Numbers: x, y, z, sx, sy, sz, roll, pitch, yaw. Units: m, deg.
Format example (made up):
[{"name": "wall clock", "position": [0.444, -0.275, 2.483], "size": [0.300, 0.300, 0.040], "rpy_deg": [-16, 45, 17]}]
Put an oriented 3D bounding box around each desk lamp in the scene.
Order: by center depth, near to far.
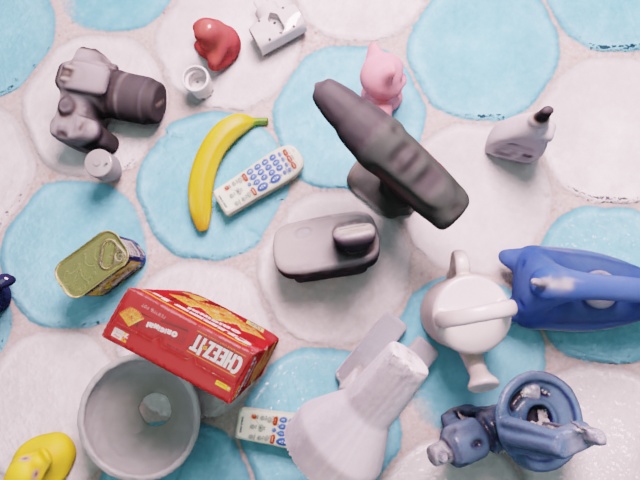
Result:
[{"name": "desk lamp", "position": [0.060, 0.193, 0.712], "size": [0.118, 0.213, 0.203], "rpy_deg": [38, 87, 6]}]

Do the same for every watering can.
[{"name": "watering can", "position": [0.193, 0.101, 0.726], "size": [0.101, 0.194, 0.173], "rpy_deg": [-30, 83, -1]}]

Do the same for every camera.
[{"name": "camera", "position": [-0.302, -0.197, 0.825], "size": [0.136, 0.101, 0.143], "rpy_deg": [12, 85, 4]}]

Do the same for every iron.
[{"name": "iron", "position": [0.371, 0.064, 0.749], "size": [0.258, 0.141, 0.119], "rpy_deg": [3, 84, 3]}]

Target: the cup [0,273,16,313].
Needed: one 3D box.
[{"name": "cup", "position": [-0.470, 0.073, 0.807], "size": [0.117, 0.095, 0.092], "rpy_deg": [-20, 83, 0]}]

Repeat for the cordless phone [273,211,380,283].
[{"name": "cordless phone", "position": [0.007, 0.003, 0.749], "size": [0.147, 0.185, 0.094], "rpy_deg": [-13, 83, 1]}]

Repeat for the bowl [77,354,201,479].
[{"name": "bowl", "position": [-0.238, 0.239, 0.790], "size": [0.167, 0.075, 0.167], "rpy_deg": [0, 84, 2]}]

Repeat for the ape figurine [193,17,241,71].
[{"name": "ape figurine", "position": [-0.157, -0.293, 0.833], "size": [0.076, 0.092, 0.078], "rpy_deg": [-3, 84, 2]}]

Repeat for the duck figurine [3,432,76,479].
[{"name": "duck figurine", "position": [-0.397, 0.316, 0.783], "size": [0.104, 0.086, 0.077], "rpy_deg": [-38, 84, -2]}]

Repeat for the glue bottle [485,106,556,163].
[{"name": "glue bottle", "position": [0.275, -0.144, 0.759], "size": [0.078, 0.173, 0.037], "rpy_deg": [16, 85, 4]}]

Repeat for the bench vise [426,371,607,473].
[{"name": "bench vise", "position": [0.244, 0.246, 0.696], "size": [0.207, 0.220, 0.121], "rpy_deg": [-37, 83, -2]}]

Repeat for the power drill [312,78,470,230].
[{"name": "power drill", "position": [0.084, -0.097, 0.744], "size": [0.229, 0.208, 0.075], "rpy_deg": [40, 87, 6]}]

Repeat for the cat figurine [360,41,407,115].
[{"name": "cat figurine", "position": [0.085, -0.203, 0.801], "size": [0.067, 0.118, 0.128], "rpy_deg": [8, 84, 4]}]
